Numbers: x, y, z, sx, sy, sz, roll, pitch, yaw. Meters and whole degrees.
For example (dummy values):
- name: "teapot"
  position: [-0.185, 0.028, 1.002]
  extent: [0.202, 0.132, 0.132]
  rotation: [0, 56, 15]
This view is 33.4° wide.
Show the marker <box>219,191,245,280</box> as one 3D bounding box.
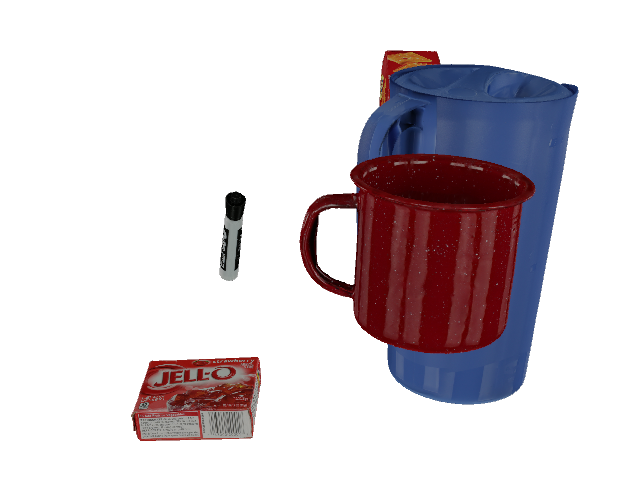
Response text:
- name: "marker"
  position: [-0.084, -0.004, 1.020]
  extent: [0.020, 0.020, 0.121]
  rotation: [0, -38, -9]

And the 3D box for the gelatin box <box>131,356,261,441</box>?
- name: "gelatin box"
  position: [-0.093, 0.119, 0.812]
  extent: [0.089, 0.030, 0.073]
  rotation: [-2, 25, 4]

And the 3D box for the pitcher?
- name: "pitcher"
  position: [0.102, -0.004, 0.791]
  extent: [0.149, 0.243, 0.145]
  rotation: [4, 20, 5]

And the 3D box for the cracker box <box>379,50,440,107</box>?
- name: "cracker box"
  position: [0.100, -0.107, 1.190]
  extent: [0.072, 0.164, 0.213]
  rotation: [2, 24, 3]

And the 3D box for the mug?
- name: "mug"
  position: [0.047, 0.006, 0.551]
  extent: [0.117, 0.081, 0.093]
  rotation: [3, 20, 0]
